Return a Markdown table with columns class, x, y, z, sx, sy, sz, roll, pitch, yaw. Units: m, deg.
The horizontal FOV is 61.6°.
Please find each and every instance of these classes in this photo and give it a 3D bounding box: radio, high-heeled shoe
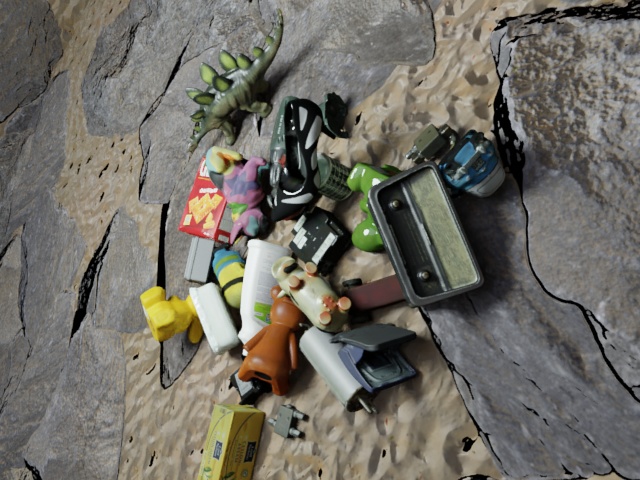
| class | x | y | z | sx | sy | sz | roll | pitch | yaw |
| --- | --- | --- | --- | --- | --- | --- | --- | --- | --- |
| radio | 0.175 | -0.006 | 0.921 | 0.131 | 0.073 | 0.229 | -21 | 80 | 2 |
| high-heeled shoe | -0.062 | -0.151 | 1.057 | 0.086 | 0.145 | 0.248 | 41 | 103 | 42 |

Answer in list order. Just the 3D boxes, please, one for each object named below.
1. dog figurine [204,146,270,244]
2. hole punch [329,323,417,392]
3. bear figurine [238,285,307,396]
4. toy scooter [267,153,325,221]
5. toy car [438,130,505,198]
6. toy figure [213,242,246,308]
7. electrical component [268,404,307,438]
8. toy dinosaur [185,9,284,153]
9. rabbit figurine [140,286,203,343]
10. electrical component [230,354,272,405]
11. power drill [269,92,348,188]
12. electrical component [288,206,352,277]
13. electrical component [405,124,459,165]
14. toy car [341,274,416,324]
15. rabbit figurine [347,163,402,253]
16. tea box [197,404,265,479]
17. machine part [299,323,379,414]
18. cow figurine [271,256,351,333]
| class | x | y | z | sx | sy | sz | roll | pitch | yaw |
| --- | --- | --- | --- | --- | --- | --- | --- | --- | --- |
| dog figurine | -0.202 | -0.100 | 1.295 | 0.108 | 0.192 | 0.219 | 154 | 130 | -86 |
| hole punch | 0.102 | 0.204 | 0.957 | 0.116 | 0.142 | 0.092 | 10 | 109 | 58 |
| bear figurine | -0.088 | 0.207 | 1.139 | 0.131 | 0.120 | 0.196 | 105 | -176 | -54 |
| toy scooter | -0.059 | -0.127 | 1.198 | 0.184 | 0.135 | 0.075 | -53 | 51 | 16 |
| toy car | 0.269 | -0.123 | 0.928 | 0.103 | 0.162 | 0.109 | 40 | 97 | -5 |
| toy figure | -0.208 | 0.088 | 1.287 | 0.089 | 0.082 | 0.180 | -40 | 53 | -1 |
| electrical component | -0.069 | 0.373 | 1.113 | 0.094 | 0.021 | 0.063 | 4 | 78 | 42 |
| toy dinosaur | -0.217 | -0.385 | 1.380 | 0.471 | 0.198 | 0.105 | -41 | 56 | 26 |
| rabbit figurine | -0.336 | 0.184 | 1.334 | 0.122 | 0.173 | 0.162 | 34 | 143 | 43 |
| electrical component | -0.159 | 0.299 | 1.199 | 0.075 | 0.047 | 0.119 | -39 | 56 | 24 |
| power drill | -0.033 | -0.243 | 1.260 | 0.207 | 0.086 | 0.232 | -17 | 62 | 44 |
| electrical component | -0.002 | -0.004 | 1.159 | 0.115 | 0.058 | 0.134 | -52 | 49 | 12 |
| electrical component | 0.218 | -0.180 | 1.040 | 0.102 | 0.045 | 0.078 | -47 | 23 | 16 |
| toy car | 0.126 | 0.099 | 1.016 | 0.202 | 0.053 | 0.089 | -23 | 71 | 35 |
| rabbit figurine | 0.128 | -0.047 | 1.046 | 0.159 | 0.121 | 0.170 | 35 | 117 | 35 |
| tea box | -0.189 | 0.441 | 1.143 | 0.068 | 0.098 | 0.169 | 3 | 79 | 42 |
| machine part | 0.034 | 0.241 | 1.029 | 0.079 | 0.079 | 0.243 | -56 | 48 | 12 |
| cow figurine | -0.023 | 0.103 | 1.061 | 0.085 | 0.127 | 0.195 | -38 | 64 | -19 |
